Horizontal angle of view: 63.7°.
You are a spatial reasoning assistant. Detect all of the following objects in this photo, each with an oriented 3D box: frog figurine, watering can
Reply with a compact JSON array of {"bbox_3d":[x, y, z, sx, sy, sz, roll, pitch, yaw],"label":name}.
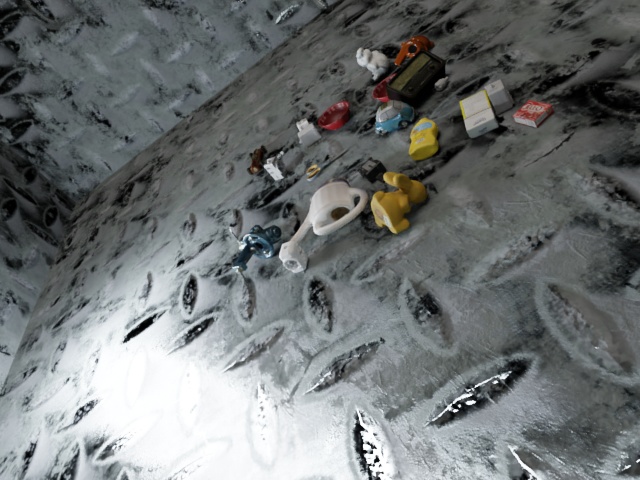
[{"bbox_3d":[0.236,-0.807,2.308,0.122,0.157,0.141,-14,41,33],"label":"frog figurine"},{"bbox_3d":[0.005,-0.087,1.733,0.345,0.102,0.230,-29,33,15],"label":"watering can"}]
